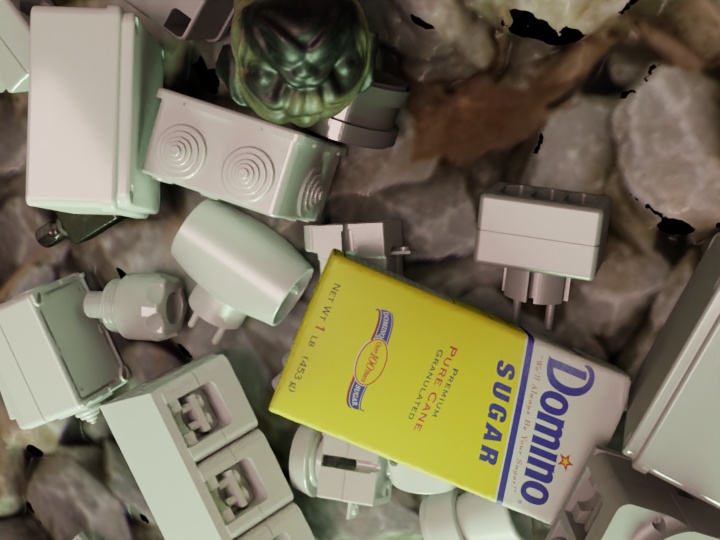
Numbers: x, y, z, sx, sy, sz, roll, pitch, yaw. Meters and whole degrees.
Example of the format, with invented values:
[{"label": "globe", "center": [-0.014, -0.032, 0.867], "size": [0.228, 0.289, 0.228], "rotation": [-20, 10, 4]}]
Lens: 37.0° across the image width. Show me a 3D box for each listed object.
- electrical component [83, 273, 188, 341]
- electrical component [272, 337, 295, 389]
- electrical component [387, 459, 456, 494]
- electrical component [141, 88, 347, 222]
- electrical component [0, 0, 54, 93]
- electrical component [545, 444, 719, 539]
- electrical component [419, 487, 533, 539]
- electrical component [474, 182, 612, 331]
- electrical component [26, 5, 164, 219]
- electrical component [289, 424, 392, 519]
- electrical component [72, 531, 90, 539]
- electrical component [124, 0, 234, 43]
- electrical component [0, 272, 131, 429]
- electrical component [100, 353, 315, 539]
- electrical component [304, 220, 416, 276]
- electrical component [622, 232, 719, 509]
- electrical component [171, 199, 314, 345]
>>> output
[{"label": "electrical component", "center": [-0.146, 0.023, 0.687], "size": [0.062, 0.043, 0.043], "rotation": [2, 103, 19]}, {"label": "electrical component", "center": [-0.030, 0.055, 0.660], "size": [0.061, 0.035, 0.035], "rotation": [-40, 88, 25]}, {"label": "electrical component", "center": [0.056, 0.089, 0.633], "size": [0.079, 0.044, 0.077], "rotation": [2, 104, 13]}, {"label": "electrical component", "center": [-0.065, -0.062, 0.610], "size": [0.100, 0.100, 0.048], "rotation": [19, 96, 14]}, {"label": "electrical component", "center": [-0.225, -0.138, 0.674], "size": [0.077, 0.047, 0.065], "rotation": [-37, 89, 23]}, {"label": "electrical component", "center": [0.191, 0.175, 0.561], "size": [0.186, 0.060, 0.105], "rotation": [18, 110, -11]}, {"label": "electrical component", "center": [0.069, 0.148, 0.642], "size": [0.055, 0.045, 0.045], "rotation": [-21, 95, 22]}, {"label": "electrical component", "center": [0.099, -0.004, 0.595], "size": [0.066, 0.047, 0.076], "rotation": [9, 106, 17]}, {"label": "electrical component", "center": [-0.149, -0.086, 0.614], "size": [0.056, 0.109, 0.108], "rotation": [2, 90, -2]}, {"label": "electrical component", "center": [-0.010, 0.117, 0.660], "size": [0.055, 0.048, 0.066], "rotation": [5, 84, 19]}, {"label": "electrical component", "center": [-0.183, 0.254, 0.744], "size": [0.121, 0.063, 0.079], "rotation": [47, 112, 4]}, {"label": "electrical component", "center": [-0.105, -0.203, 0.613], "size": [0.109, 0.056, 0.108], "rotation": [37, 111, 8]}, {"label": "electrical component", "center": [-0.202, 0.059, 0.705], "size": [0.061, 0.062, 0.096], "rotation": [-21, 95, 22]}, {"label": "electrical component", "center": [-0.089, 0.133, 0.670], "size": [0.089, 0.062, 0.150], "rotation": [-20, 97, 56]}, {"label": "electrical component", "center": [0.000, 0.000, 0.631], "size": [0.066, 0.048, 0.055], "rotation": [-2, 95, 19]}, {"label": "electrical component", "center": [0.184, 0.046, 0.545], "size": [0.056, 0.109, 0.108], "rotation": [27, 110, 8]}, {"label": "electrical component", "center": [-0.080, 0.009, 0.661], "size": [0.077, 0.043, 0.079], "rotation": [34, 111, 9]}]
